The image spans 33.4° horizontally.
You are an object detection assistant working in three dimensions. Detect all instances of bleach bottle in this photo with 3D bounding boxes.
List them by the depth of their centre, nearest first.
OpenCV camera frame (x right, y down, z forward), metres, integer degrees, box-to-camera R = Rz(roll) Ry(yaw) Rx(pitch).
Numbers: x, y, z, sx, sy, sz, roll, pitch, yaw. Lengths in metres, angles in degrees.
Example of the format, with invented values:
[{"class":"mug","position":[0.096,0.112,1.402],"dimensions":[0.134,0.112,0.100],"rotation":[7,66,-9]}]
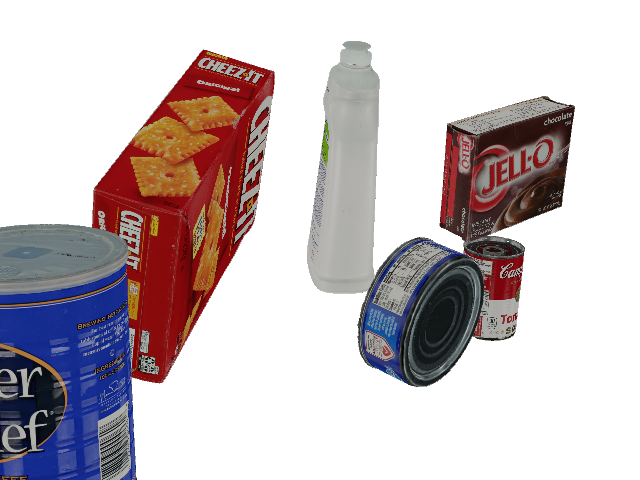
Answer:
[{"class":"bleach bottle","position":[0.028,-0.077,1.097],"dimensions":[0.068,0.251,0.102],"rotation":[-1,28,-10]}]

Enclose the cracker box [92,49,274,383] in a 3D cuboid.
[{"class":"cracker box","position":[-0.103,-0.022,0.813],"dimensions":[0.072,0.164,0.213],"rotation":[17,38,6]}]

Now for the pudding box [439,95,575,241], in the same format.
[{"class":"pudding box","position":[0.147,-0.059,0.844],"dimensions":[0.113,0.090,0.039],"rotation":[-21,36,-34]}]

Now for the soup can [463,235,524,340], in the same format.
[{"class":"soup can","position":[0.191,0.054,1.201],"dimensions":[0.068,0.102,0.068],"rotation":[2,19,-1]}]

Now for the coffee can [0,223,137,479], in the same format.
[{"class":"coffee can","position":[-0.150,0.071,0.563],"dimensions":[0.103,0.140,0.103],"rotation":[0,16,0]}]

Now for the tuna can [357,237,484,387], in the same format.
[{"class":"tuna can","position":[0.062,0.044,0.639],"dimensions":[0.034,0.086,0.085],"rotation":[24,14,35]}]
